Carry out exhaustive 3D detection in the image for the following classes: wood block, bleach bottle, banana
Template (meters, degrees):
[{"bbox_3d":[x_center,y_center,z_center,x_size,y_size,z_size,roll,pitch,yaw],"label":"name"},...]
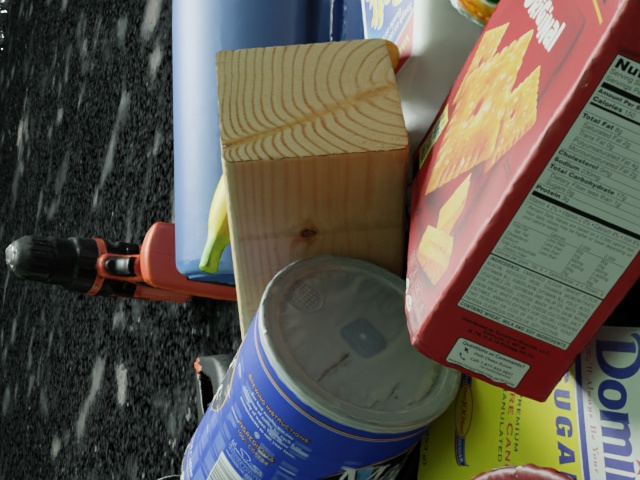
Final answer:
[{"bbox_3d":[-0.004,0.001,0.596,0.206,0.091,0.090,89,175,-46],"label":"wood block"},{"bbox_3d":[0.065,-0.139,0.624,0.103,0.068,0.251,-27,61,59],"label":"bleach bottle"},{"bbox_3d":[-0.015,-0.060,0.648,0.198,0.037,0.069,-49,38,34],"label":"banana"}]

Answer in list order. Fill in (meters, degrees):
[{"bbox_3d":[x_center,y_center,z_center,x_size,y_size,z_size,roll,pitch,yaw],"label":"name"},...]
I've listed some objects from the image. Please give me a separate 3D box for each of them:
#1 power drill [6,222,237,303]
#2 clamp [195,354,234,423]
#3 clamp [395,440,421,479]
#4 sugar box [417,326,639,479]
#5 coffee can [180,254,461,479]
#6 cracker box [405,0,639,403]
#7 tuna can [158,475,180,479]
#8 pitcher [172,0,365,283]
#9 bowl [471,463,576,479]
[{"bbox_3d":[-0.157,0.020,0.922,0.188,0.184,0.057,-5,79,55],"label":"power drill"},{"bbox_3d":[-0.069,0.140,0.849,0.120,0.039,0.171,-64,31,31],"label":"clamp"},{"bbox_3d":[0.013,0.200,0.563,0.165,0.036,0.209,-60,-2,32],"label":"clamp"},{"bbox_3d":[0.110,0.084,0.482,0.176,0.048,0.093,172,105,-65],"label":"sugar box"},{"bbox_3d":[-0.004,0.091,0.548,0.140,0.102,0.103,118,148,-41],"label":"coffee can"},{"bbox_3d":[0.108,-0.067,0.440,0.164,0.072,0.214,-81,14,-55],"label":"cracker box"},{"bbox_3d":[-0.116,0.235,0.864,0.034,0.086,0.086,-53,38,43],"label":"tuna can"},{"bbox_3d":[-0.039,-0.092,0.762,0.149,0.145,0.243,61,-150,-84],"label":"pitcher"},{"bbox_3d":[0.091,0.163,0.376,0.162,0.055,0.162,-29,57,56],"label":"bowl"}]
